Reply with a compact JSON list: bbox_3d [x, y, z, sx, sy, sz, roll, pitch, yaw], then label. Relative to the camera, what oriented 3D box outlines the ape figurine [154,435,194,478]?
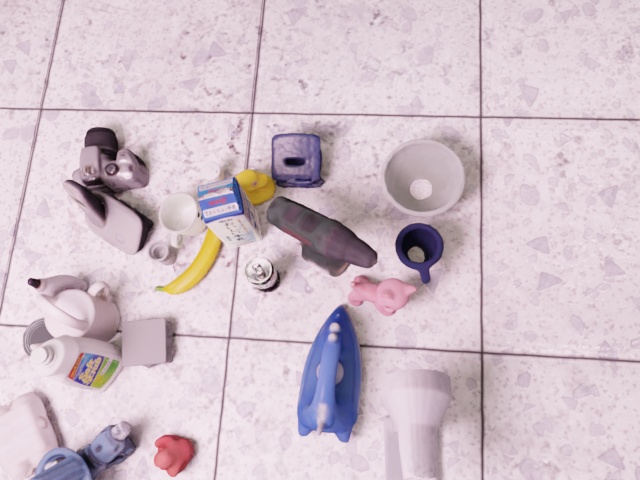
[{"bbox_3d":[-0.279,0.402,1.064,0.076,0.092,0.078,-11,74,3],"label":"ape figurine"}]

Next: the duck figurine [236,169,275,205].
[{"bbox_3d":[-0.150,-0.119,1.193,0.104,0.086,0.077,-1,75,5],"label":"duck figurine"}]

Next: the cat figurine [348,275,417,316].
[{"bbox_3d":[0.116,0.101,1.095,0.127,0.118,0.067,15,77,9],"label":"cat figurine"}]

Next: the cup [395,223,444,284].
[{"bbox_3d":[0.194,0.034,1.117,0.091,0.095,0.118,-11,74,2],"label":"cup"}]

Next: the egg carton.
[{"bbox_3d":[-0.570,0.379,1.108,0.107,0.069,0.150,-30,75,-3],"label":"egg carton"}]

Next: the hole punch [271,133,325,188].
[{"bbox_3d":[-0.046,-0.164,1.193,0.108,0.091,0.101,1,75,6],"label":"hole punch"}]

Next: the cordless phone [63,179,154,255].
[{"bbox_3d":[-0.430,-0.051,1.149,0.147,0.185,0.094,27,79,12],"label":"cordless phone"}]

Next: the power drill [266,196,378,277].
[{"bbox_3d":[0.010,0.004,1.083,0.229,0.208,0.076,29,80,12],"label":"power drill"}]

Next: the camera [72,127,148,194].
[{"bbox_3d":[-0.457,-0.176,1.228,0.143,0.101,0.137,-8,75,3],"label":"camera"}]

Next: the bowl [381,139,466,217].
[{"bbox_3d":[0.207,-0.117,1.167,0.167,0.075,0.167,-1,75,5],"label":"bowl"}]

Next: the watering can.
[{"bbox_3d":[-0.473,0.152,1.094,0.100,0.194,0.173,14,77,9],"label":"watering can"}]

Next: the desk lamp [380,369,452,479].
[{"bbox_3d":[0.164,0.327,0.981,0.118,0.213,0.203,-2,75,5],"label":"desk lamp"}]

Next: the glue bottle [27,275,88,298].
[{"bbox_3d":[-0.522,0.098,1.124,0.037,0.173,0.078,17,77,10],"label":"glue bottle"}]

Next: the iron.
[{"bbox_3d":[0.019,0.237,1.055,0.118,0.141,0.258,5,76,7],"label":"iron"}]

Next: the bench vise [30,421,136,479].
[{"bbox_3d":[-0.442,0.397,1.014,0.121,0.220,0.207,28,79,12],"label":"bench vise"}]
